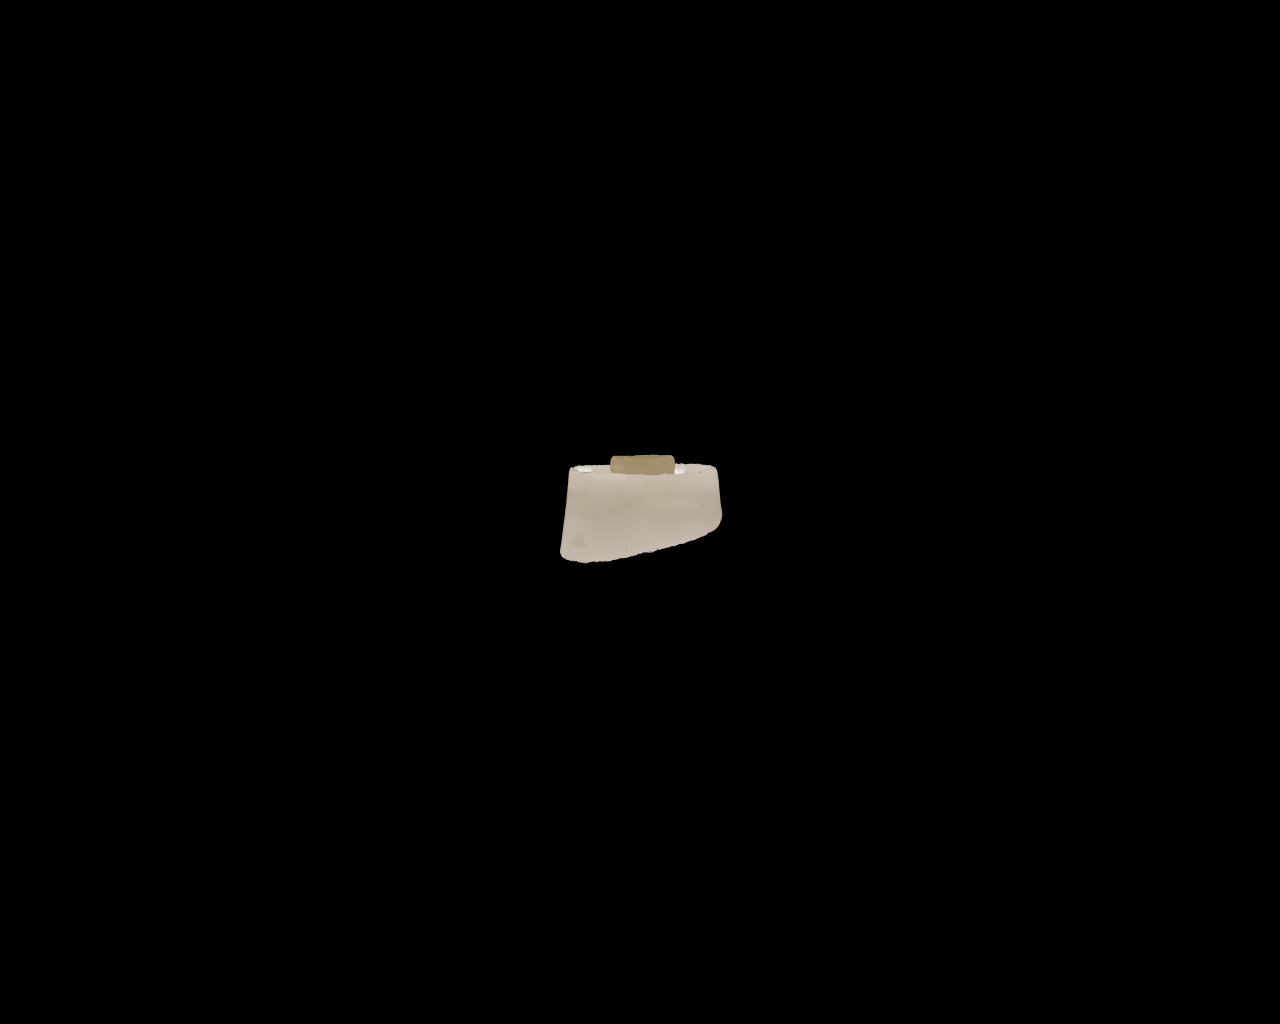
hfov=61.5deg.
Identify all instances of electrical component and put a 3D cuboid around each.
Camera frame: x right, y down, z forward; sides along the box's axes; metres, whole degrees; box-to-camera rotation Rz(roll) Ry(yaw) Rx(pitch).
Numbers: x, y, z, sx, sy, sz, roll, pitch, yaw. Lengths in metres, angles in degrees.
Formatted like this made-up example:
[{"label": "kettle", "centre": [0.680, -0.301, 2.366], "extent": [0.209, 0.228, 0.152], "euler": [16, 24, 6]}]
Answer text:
[{"label": "electrical component", "centre": [0.001, -0.003, 0.650], "extent": [0.099, 0.064, 0.099], "euler": [0, 6, 0]}]
